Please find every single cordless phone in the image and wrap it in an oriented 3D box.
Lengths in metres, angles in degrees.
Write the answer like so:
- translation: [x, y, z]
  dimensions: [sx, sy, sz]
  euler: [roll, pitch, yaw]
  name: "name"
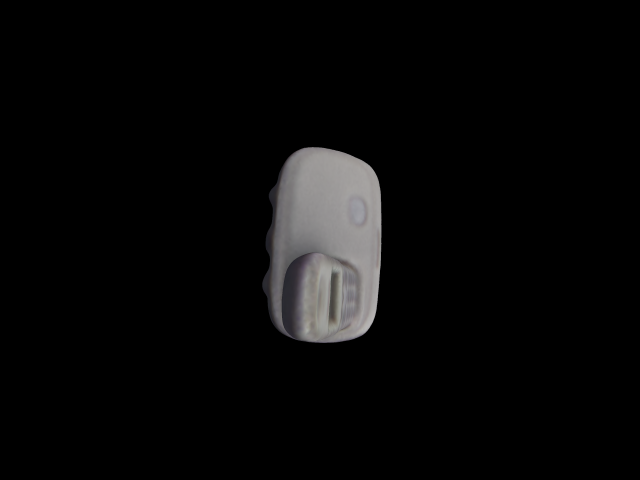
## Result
- translation: [0.004, 0.001, 0.400]
  dimensions: [0.094, 0.185, 0.148]
  euler: [0, 85, 0]
  name: "cordless phone"
